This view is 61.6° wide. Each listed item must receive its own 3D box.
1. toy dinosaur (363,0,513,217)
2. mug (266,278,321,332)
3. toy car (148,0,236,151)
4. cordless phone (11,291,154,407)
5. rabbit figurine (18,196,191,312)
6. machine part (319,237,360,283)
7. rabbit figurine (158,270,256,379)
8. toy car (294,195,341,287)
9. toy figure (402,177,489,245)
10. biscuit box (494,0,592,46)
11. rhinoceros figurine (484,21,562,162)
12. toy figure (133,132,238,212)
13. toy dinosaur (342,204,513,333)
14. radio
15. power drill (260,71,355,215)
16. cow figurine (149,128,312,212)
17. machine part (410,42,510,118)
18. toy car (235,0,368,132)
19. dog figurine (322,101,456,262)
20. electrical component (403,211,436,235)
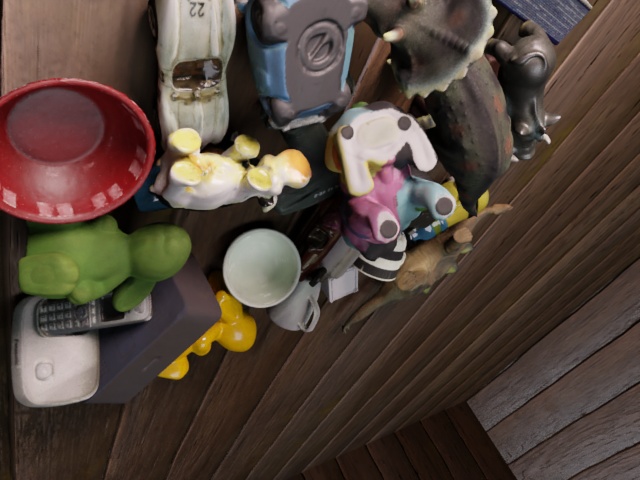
[{"bbox_3d":[0.164,-0.144,0.627,0.131,0.192,0.404,-26,121,15],"label":"toy dinosaur"},{"bbox_3d":[-0.038,0.107,0.981,0.081,0.110,0.107,2,123,-37],"label":"mug"},{"bbox_3d":[-0.125,-0.161,0.529,0.073,0.056,0.201,-16,147,-25],"label":"toy car"},{"bbox_3d":[-0.298,0.134,0.700,0.184,0.146,0.088,-11,165,8],"label":"cordless phone"},{"bbox_3d":[-0.235,0.026,0.619,0.170,0.121,0.159,-1,151,-13],"label":"rabbit figurine"},{"bbox_3d":[0.051,-0.016,0.894,0.079,0.079,0.243,-1,139,-41],"label":"machine part"},{"bbox_3d":[-0.181,0.131,0.868,0.173,0.122,0.162,13,109,-26],"label":"rabbit figurine"},{"bbox_3d":[-0.002,-0.003,0.846,0.202,0.089,0.053,-52,-179,34],"label":"toy car"},{"bbox_3d":[0.221,-0.056,0.984,0.180,0.082,0.089,-35,144,3],"label":"toy figure"},{"bbox_3d":[0.255,-0.306,0.653,0.202,0.059,0.063,3,138,-46],"label":"biscuit box"},{"bbox_3d":[0.261,-0.181,0.687,0.073,0.112,0.190,-28,146,-4],"label":"rhinoceros figurine"},{"bbox_3d":[-0.147,-0.078,0.640,0.154,0.058,0.064,-22,167,-18],"label":"toy figure"},{"bbox_3d":[0.200,0.066,1.135,0.471,0.105,0.198,-36,154,18],"label":"toy dinosaur"},{"bbox_3d":[-0.256,0.119,0.762,0.229,0.131,0.073,-41,150,16],"label":"radio"},{"bbox_3d":[0.018,-0.134,0.695,0.232,0.086,0.207,-29,158,-2],"label":"power drill"},{"bbox_3d":[-0.096,-0.064,0.591,0.167,0.068,0.098,1,155,-33],"label":"cow figurine"},{"bbox_3d":[0.220,-0.206,0.780,0.179,0.056,0.179,-22,150,-13],"label":"machine part"},{"bbox_3d":[-0.025,-0.194,0.522,0.109,0.103,0.161,-21,139,-22],"label":"toy car"},{"bbox_3d":[0.056,-0.062,0.670,0.108,0.191,0.219,-27,-173,-14],"label":"dog figurine"},{"bbox_3d":[0.171,-0.040,0.905,0.063,0.021,0.094,1,146,-46],"label":"electrical component"}]
